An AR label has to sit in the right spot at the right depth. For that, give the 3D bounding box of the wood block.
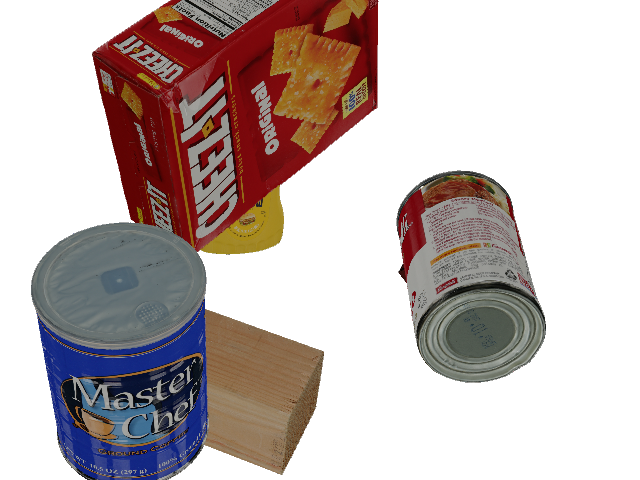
[{"bbox_3d":[-0.111,0.127,1.007,0.206,0.090,0.090,19,44,12],"label":"wood block"}]

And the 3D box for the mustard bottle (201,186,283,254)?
[{"bbox_3d":[-0.079,-0.081,1.097,0.096,0.192,0.058,-5,30,-21],"label":"mustard bottle"}]

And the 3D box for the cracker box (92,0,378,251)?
[{"bbox_3d":[-0.048,-0.111,0.762,0.072,0.164,0.213,34,59,26],"label":"cracker box"}]

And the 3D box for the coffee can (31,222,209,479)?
[{"bbox_3d":[-0.123,0.074,0.677,0.103,0.140,0.103,2,42,-2],"label":"coffee can"}]

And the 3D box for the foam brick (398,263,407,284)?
[{"bbox_3d":[0.109,0.032,0.847,0.051,0.078,0.053,-32,12,32],"label":"foam brick"}]

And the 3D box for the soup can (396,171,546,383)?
[{"bbox_3d":[0.080,0.018,0.577,0.068,0.068,0.102,0,37,-3],"label":"soup can"}]
